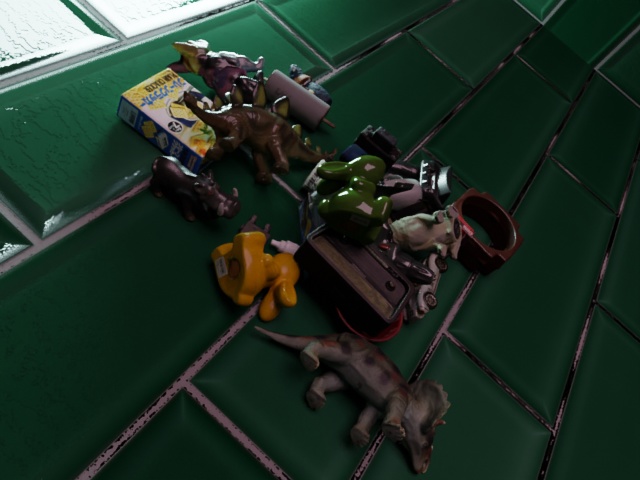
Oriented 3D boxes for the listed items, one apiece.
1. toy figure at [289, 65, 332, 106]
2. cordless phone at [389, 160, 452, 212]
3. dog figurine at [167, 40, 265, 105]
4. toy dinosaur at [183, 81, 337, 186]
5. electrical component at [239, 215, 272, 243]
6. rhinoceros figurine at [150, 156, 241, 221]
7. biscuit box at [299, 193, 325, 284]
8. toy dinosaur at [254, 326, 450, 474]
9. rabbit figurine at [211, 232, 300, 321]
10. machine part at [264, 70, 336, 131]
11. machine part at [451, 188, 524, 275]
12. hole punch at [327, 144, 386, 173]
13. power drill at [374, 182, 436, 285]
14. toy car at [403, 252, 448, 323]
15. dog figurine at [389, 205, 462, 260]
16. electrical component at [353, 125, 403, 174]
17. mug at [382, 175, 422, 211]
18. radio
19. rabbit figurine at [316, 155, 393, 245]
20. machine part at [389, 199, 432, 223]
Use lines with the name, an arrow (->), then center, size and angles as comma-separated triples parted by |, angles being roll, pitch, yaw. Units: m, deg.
toy figure -> -0.034, -0.409, 1.443 | 0.058, 0.064, 0.154 | -43, 77, -6
cordless phone -> 0.251, -0.159, 1.427 | 0.184, 0.088, 0.147 | 18, 50, -4
dog figurine -> -0.249, -0.388, 1.273 | 0.219, 0.108, 0.191 | 10, 55, -19
toy dinosaur -> -0.112, -0.229, 1.187 | 0.471, 0.105, 0.198 | 23, 64, -48
electrical component -> -0.138, -0.009, 1.112 | 0.063, 0.021, 0.094 | 33, 48, -5
rhinoceros figurine -> -0.243, -0.100, 1.058 | 0.190, 0.112, 0.073 | 32, 44, 5
biscuit box -> -0.002, -0.004, 1.162 | 0.063, 0.059, 0.203 | 12, 52, -25
toy dinosaur -> 0.080, 0.251, 0.993 | 0.405, 0.131, 0.192 | 44, 35, 11
rabbit figurine -> -0.098, 0.064, 1.025 | 0.173, 0.122, 0.162 | 2, 58, -52
machine part -> -0.062, -0.356, 1.374 | 0.243, 0.079, 0.079 | 34, 47, -5
machine part -> 0.417, -0.023, 1.407 | 0.201, 0.087, 0.201 | 47, 49, 8
hole punch -> 0.095, -0.170, 1.286 | 0.142, 0.092, 0.116 | 44, 4, 1
power drill -> 0.149, -0.024, 1.145 | 0.232, 0.207, 0.086 | 11, 13, 25
toy car -> 0.235, 0.104, 1.213 | 0.056, 0.073, 0.202 | 37, 46, -7
dog figurine -> 0.215, -0.013, 1.239 | 0.172, 0.191, 0.121 | 9, 79, -54
electrical component -> 0.137, -0.219, 1.352 | 0.115, 0.134, 0.058 | 38, 46, 2
mug -> 0.188, -0.123, 1.351 | 0.107, 0.080, 0.109 | -2, 58, -24
radio -> 0.072, 0.066, 1.063 | 0.229, 0.073, 0.131 | 46, 46, 6
rabbit figurine -> 0.069, -0.096, 1.062 | 0.159, 0.121, 0.170 | 15, 59, 7
machine part -> 0.207, -0.048, 1.297 | 0.139, 0.039, 0.084 | -33, 86, -10
